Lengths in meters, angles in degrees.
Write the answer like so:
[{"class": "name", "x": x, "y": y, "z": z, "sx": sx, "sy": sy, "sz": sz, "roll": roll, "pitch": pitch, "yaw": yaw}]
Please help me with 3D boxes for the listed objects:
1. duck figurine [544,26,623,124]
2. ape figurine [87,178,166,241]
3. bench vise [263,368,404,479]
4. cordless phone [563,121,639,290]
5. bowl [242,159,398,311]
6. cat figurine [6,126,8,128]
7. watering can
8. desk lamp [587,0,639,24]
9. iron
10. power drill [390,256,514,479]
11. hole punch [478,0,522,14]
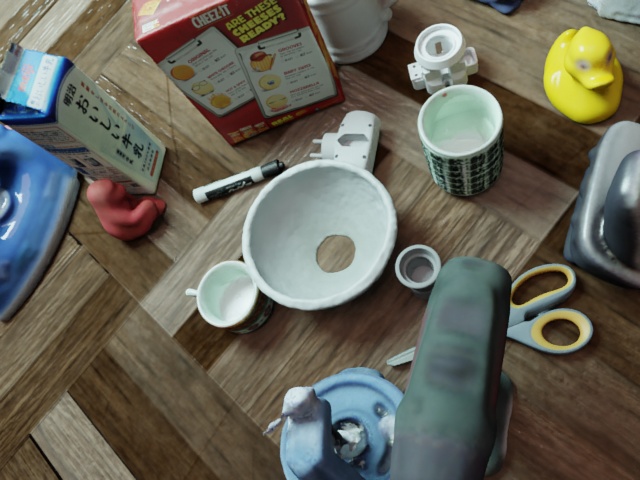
[{"class": "duck figurine", "x": 0.274, "y": -0.184, "z": 0.592, "sx": 0.077, "sy": 0.086, "sz": 0.104, "roll": -17, "pitch": 65, "yaw": 12}, {"class": "ape figurine", "x": -0.249, "y": -0.045, "z": 0.710, "sx": 0.076, "sy": 0.092, "sz": 0.077, "roll": -46, "pitch": 63, "yaw": -3}, {"class": "bench vise", "x": 0.032, "y": 0.193, "z": 0.452, "sx": 0.121, "sy": 0.220, "sz": 0.207, "roll": -27, "pitch": 64, "yaw": 7}, {"class": "cordless phone", "x": 0.269, "y": -0.047, "z": 0.485, "sx": 0.094, "sy": 0.185, "sz": 0.148, "roll": 11, "pitch": 74, "yaw": 22}, {"class": "bowl", "x": 0.006, "y": 0.002, "z": 0.616, "sx": 0.167, "sy": 0.075, "sz": 0.167, "roll": -6, "pitch": 68, "yaw": 16}, {"class": "cat figurine", "x": -0.494, "y": -0.154, "z": 0.820, "sx": 0.127, "sy": 0.118, "sz": 0.067, "roll": 40, "pitch": 86, "yaw": 27}, {"class": "watering can", "x": 0.004, "y": -0.303, "z": 0.667, "sx": 0.172, "sy": 0.194, "sz": 0.101, "roll": -16, "pitch": 65, "yaw": 12}, {"class": "desk lamp", "x": 0.319, "y": -0.309, "z": 0.553, "sx": 0.117, "sy": 0.214, "sz": 0.203, "roll": 25, "pitch": 79, "yaw": 25}, {"class": "iron", "x": -0.417, "y": -0.036, "z": 0.735, "sx": 0.118, "sy": 0.142, "sz": 0.258, "roll": 1, "pitch": 70, "yaw": 19}, {"class": "power drill", "x": 0.110, "y": 0.139, "z": 0.454, "sx": 0.075, "sy": 0.209, "sz": 0.230, "roll": 7, "pitch": 72, "yaw": 21}, {"class": "hole punch", "x": 0.214, "y": -0.342, "z": 0.670, "sx": 0.100, "sy": 0.091, "sz": 0.109, "roll": 37, "pitch": 85, "yaw": 27}]
